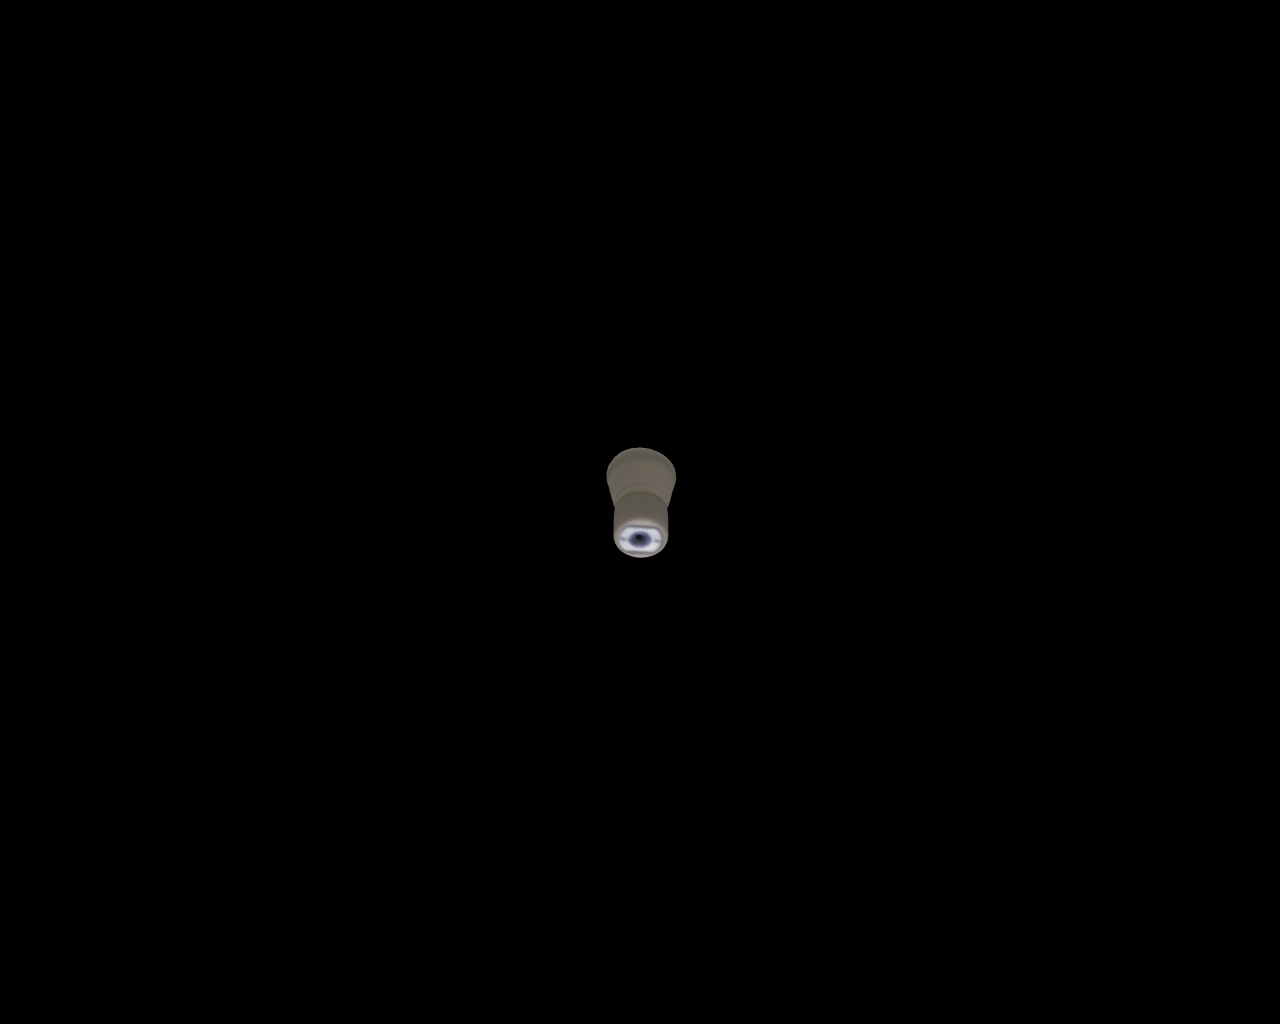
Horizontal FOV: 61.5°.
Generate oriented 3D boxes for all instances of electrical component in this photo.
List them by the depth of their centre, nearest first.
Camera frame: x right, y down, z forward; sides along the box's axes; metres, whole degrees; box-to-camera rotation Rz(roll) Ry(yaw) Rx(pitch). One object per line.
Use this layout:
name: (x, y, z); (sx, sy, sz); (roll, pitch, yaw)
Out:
electrical component: (0.001, -0.003, 0.650); (0.044, 0.044, 0.065); (0, 40, 0)
